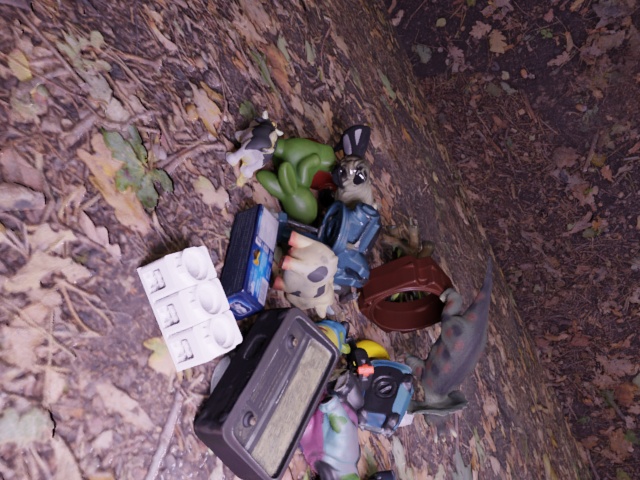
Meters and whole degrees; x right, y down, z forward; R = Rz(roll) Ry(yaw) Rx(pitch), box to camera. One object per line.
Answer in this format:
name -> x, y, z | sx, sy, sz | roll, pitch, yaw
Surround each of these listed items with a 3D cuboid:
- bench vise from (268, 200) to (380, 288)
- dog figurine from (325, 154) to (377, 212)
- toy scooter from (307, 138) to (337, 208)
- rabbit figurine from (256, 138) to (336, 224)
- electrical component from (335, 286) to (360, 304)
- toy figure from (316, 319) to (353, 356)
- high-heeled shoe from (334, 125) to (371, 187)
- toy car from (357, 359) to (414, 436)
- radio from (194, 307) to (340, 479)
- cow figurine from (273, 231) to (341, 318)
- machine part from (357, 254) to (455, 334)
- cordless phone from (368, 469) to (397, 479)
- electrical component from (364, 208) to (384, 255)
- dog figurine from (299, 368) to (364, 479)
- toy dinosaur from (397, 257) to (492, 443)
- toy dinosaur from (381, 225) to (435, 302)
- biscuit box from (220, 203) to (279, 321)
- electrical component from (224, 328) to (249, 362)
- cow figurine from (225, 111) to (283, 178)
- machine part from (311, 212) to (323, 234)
bench vise -> -0.002, 0.004, 1.060 | 0.240, 0.223, 0.129 | 18, 43, -19
dog figurine -> 0.081, -0.113, 1.153 | 0.172, 0.121, 0.190 | -73, 175, -55
toy scooter -> 0.003, -0.172, 1.274 | 0.183, 0.075, 0.135 | 60, 28, -22
rabbit figurine -> -0.043, -0.121, 1.101 | 0.159, 0.121, 0.170 | 21, 57, -49
electrical component -> 0.055, 0.089, 1.199 | 0.078, 0.045, 0.102 | 45, 34, -40
toy figure -> 0.002, 0.195, 0.980 | 0.180, 0.082, 0.089 | -9, 76, -65
high-heeled shoe -> 0.099, -0.164, 1.366 | 0.086, 0.145, 0.248 | 0, 68, -61
toy car -> 0.135, 0.334, 1.102 | 0.102, 0.109, 0.162 | 72, 29, -44
radio -> -0.070, 0.213, 0.773 | 0.131, 0.073, 0.229 | 53, 46, -26
cow figurine -> -0.016, 0.069, 0.957 | 0.127, 0.194, 0.085 | 18, 59, -3
machine part -> 0.205, 0.134, 1.266 | 0.200, 0.201, 0.087 | 43, 34, -41
cordless phone -> 0.138, 0.513, 0.988 | 0.184, 0.089, 0.147 | 45, 34, -45
electrical component -> 0.097, -0.031, 1.307 | 0.134, 0.058, 0.114 | -57, 136, -34
dog figurine -> 0.033, 0.348, 0.897 | 0.191, 0.109, 0.219 | -31, 102, -66
toy dinosaur -> 0.285, 0.238, 1.136 | 0.131, 0.404, 0.192 | 17, 18, -19
toy dinosaur -> 0.247, 0.090, 1.461 | 0.470, 0.105, 0.198 | 37, 58, -57
biscuit box -> -0.119, 0.033, 0.901 | 0.059, 0.063, 0.203 | 48, 33, -35
electrical component -> -0.123, 0.158, 0.825 | 0.063, 0.021, 0.094 | 22, 39, -44
cow figurine -> -0.116, -0.201, 1.051 | 0.068, 0.098, 0.167 | 45, 34, -27
machine part -> 0.023, -0.003, 1.224 | 0.138, 0.039, 0.084 | 44, 27, -36
